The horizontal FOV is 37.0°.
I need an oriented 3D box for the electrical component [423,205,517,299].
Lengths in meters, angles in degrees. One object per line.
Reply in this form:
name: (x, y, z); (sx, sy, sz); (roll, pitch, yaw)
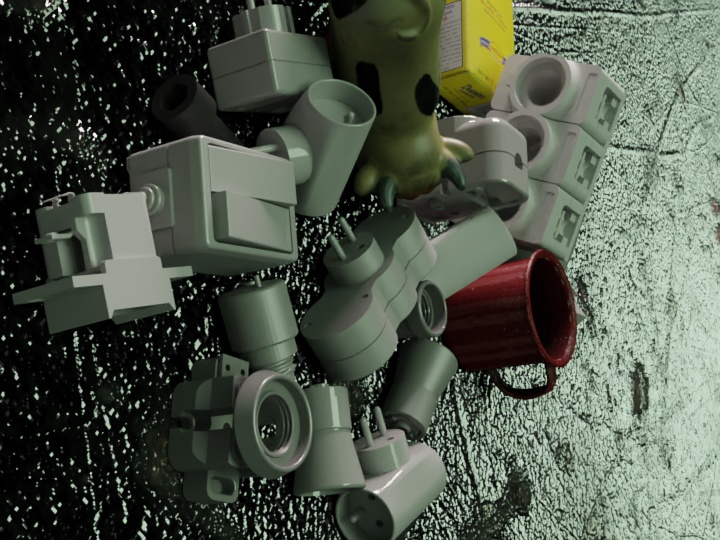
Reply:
electrical component: (0.071, -0.010, 0.812); (0.043, 0.077, 0.079); (58, -4, -2)

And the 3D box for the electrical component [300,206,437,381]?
electrical component: (0.000, 0.000, 0.709); (0.073, 0.052, 0.138); (60, 37, -28)

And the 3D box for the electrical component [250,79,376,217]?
electrical component: (-0.037, -0.071, 0.655); (0.079, 0.077, 0.043); (-16, 57, -36)

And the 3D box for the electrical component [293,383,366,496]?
electrical component: (-0.022, 0.103, 0.656); (0.044, 0.044, 0.065); (17, 62, -55)

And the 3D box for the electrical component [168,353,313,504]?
electrical component: (-0.063, 0.084, 0.581); (0.058, 0.057, 0.078); (28, 58, -51)

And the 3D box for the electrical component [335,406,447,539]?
electrical component: (0.016, 0.130, 0.702); (0.077, 0.044, 0.079); (-27, 104, -57)

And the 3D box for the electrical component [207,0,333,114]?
electrical component: (-0.058, -0.140, 0.667); (0.066, 0.047, 0.076); (-11, 89, -58)

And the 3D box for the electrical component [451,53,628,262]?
electrical component: (0.144, -0.094, 0.880); (0.062, 0.089, 0.150); (24, 85, -51)

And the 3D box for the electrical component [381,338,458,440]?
electrical component: (0.039, 0.086, 0.756); (0.044, 0.044, 0.065); (55, 44, -33)

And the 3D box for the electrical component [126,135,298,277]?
electrical component: (-0.081, -0.034, 0.585); (0.096, 0.061, 0.061); (9, 73, -56)

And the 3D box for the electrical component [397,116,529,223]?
electrical component: (0.077, -0.077, 0.811); (0.054, 0.095, 0.059); (25, 60, -52)

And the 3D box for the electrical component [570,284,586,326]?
electrical component: (0.160, 0.037, 0.947); (0.055, 0.066, 0.048); (20, 29, -45)

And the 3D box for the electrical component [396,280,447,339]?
electrical component: (0.032, 0.030, 0.756); (0.040, 0.046, 0.040); (23, 62, -53)

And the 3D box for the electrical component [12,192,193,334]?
electrical component: (-0.126, -0.005, 0.525); (0.081, 0.042, 0.063); (-6, 84, -58)

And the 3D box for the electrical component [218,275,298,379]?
electrical component: (-0.055, 0.041, 0.622); (0.040, 0.040, 0.078); (-25, 102, -57)
